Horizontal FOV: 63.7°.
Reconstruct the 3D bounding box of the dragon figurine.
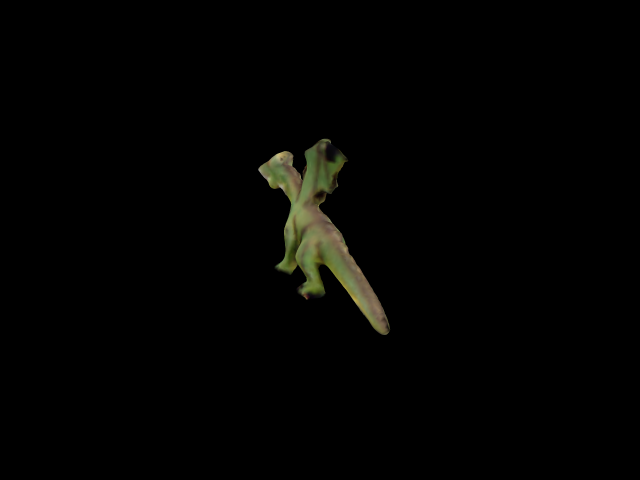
[{"bbox_3d":[0.003,-0.043,0.850,0.123,0.238,0.415,-13,28,-28],"label":"dragon figurine"}]
